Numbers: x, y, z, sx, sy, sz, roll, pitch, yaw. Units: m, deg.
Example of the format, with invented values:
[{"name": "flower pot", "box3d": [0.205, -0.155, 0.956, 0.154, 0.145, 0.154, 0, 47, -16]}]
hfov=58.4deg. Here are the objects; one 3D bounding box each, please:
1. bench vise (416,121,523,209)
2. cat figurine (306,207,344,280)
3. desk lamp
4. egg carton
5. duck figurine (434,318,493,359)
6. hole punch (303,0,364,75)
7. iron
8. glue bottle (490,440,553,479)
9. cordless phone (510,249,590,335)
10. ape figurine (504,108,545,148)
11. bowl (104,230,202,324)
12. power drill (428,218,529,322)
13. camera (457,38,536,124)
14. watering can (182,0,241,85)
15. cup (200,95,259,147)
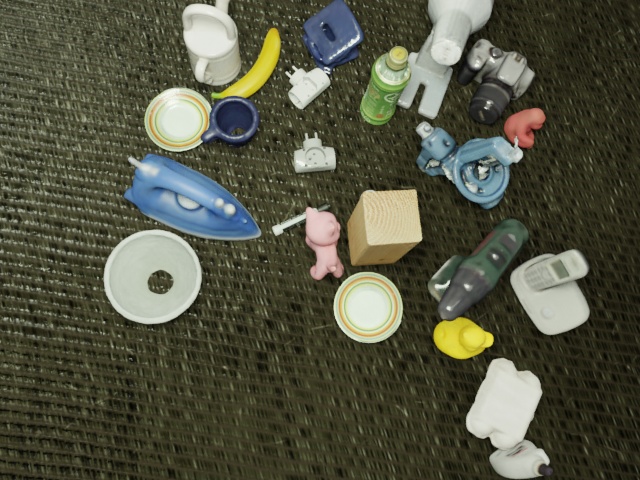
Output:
[{"name": "bench vise", "box3d": [0.268, -0.146, 1.052, 0.207, 0.219, 0.121, 21, 77, 0]}, {"name": "cat figurine", "box3d": [0.010, 0.004, 1.049, 0.067, 0.117, 0.128, -11, 79, -7]}, {"name": "desk lamp", "box3d": [0.238, -0.374, 1.101, 0.118, 0.213, 0.203, 20, 77, 0]}, {"name": "egg carton", "box3d": [0.334, 0.298, 1.041, 0.107, 0.069, 0.150, 28, 77, 1]}, {"name": "duck figurine", "box3d": [0.266, 0.179, 1.051, 0.104, 0.086, 0.077, 9, 77, -3]}, {"name": "hole punch", "box3d": [0.025, -0.409, 1.152, 0.101, 0.091, 0.108, -28, 82, -10]}, {"name": "iron", "box3d": [-0.224, -0.077, 1.032, 0.258, 0.141, 0.119, 23, 77, 0]}, {"name": "glue bottle", "box3d": [0.352, 0.378, 0.972, 0.078, 0.173, 0.037, -31, 82, -10]}, {"name": "cordless phone", "box3d": [0.438, 0.091, 1.035, 0.094, 0.185, 0.147, -30, 82, -10]}, {"name": "ape figurine", "box3d": [0.418, -0.233, 1.150, 0.076, 0.092, 0.078, 34, 77, 3]}, {"name": "bowl", "box3d": [-0.294, 0.070, 1.029, 0.167, 0.074, 0.167, 1, 78, -5]}, {"name": "power drill", "box3d": [0.265, 0.064, 1.013, 0.075, 0.208, 0.230, 43, 78, 5]}, {"name": "camera", "box3d": [0.345, -0.316, 1.157, 0.143, 0.100, 0.137, 31, 77, 2]}, {"name": "watering can", "box3d": [-0.204, -0.387, 1.073, 0.101, 0.194, 0.173, -8, 79, -6]}, {"name": "cup", "box3d": [-0.171, -0.207, 1.089, 0.118, 0.095, 0.091, -35, 83, -11]}]
